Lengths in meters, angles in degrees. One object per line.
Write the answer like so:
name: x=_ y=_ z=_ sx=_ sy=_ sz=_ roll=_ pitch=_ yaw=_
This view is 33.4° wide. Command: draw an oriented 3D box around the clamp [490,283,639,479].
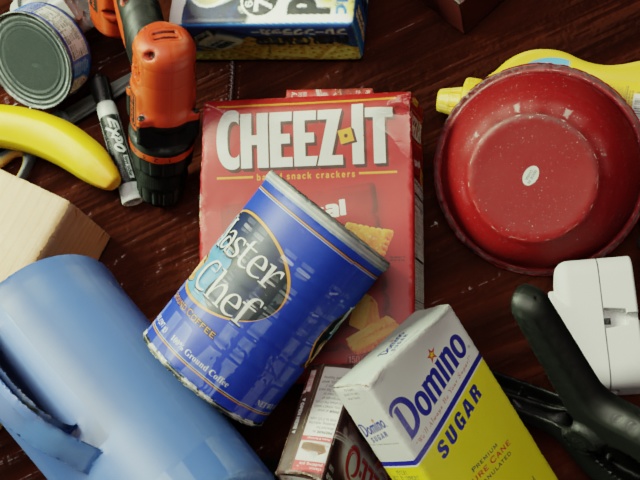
clamp: x=0.177 y=0.125 z=0.733 sx=0.210 sy=0.165 sz=0.036 roll=41 pitch=64 yaw=-1

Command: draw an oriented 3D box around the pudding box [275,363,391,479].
pudding box: x=0.015 y=0.151 z=0.734 sx=0.039 sy=0.113 sz=0.090 roll=-2 pitch=49 yaw=26

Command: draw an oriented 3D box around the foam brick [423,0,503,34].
foam brick: x=0.110 y=-0.221 z=0.886 sx=0.053 sy=0.051 sz=0.078 roll=-44 pitch=69 yaw=-5

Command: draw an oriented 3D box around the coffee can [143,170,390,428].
coffee can: x=-0.036 y=0.039 z=0.716 sx=0.103 sy=0.102 sz=0.140 roll=39 pitch=92 yaw=21

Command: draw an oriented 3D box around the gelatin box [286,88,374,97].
gelatin box: x=0.007 y=-0.079 z=0.871 sx=0.073 sy=0.030 sz=0.089 roll=0 pitch=71 yaw=12

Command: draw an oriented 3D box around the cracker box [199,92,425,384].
cracker box: x=-0.005 y=0.001 z=0.805 sx=0.164 sy=0.072 sz=0.214 roll=-1 pitch=83 yaw=12

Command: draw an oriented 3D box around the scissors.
scissors: x=-0.248 y=-0.111 z=0.942 sx=0.201 sy=0.016 sz=0.096 roll=-45 pitch=69 yaw=-6

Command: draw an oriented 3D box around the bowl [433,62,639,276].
bowl: x=0.158 y=-0.048 z=0.779 sx=0.162 sy=0.055 sz=0.162 roll=3 pitch=100 yaw=17

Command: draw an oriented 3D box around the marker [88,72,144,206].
marker: x=-0.175 y=-0.087 z=0.909 sx=0.020 sy=0.020 sz=0.121 roll=-19 pitch=77 yaw=5

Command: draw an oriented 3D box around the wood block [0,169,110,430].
wood block: x=-0.267 y=0.056 z=0.850 sx=0.090 sy=0.090 sz=0.206 roll=24 pitch=78 yaw=18

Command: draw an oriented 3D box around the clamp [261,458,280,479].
clamp: x=-0.071 y=0.198 z=0.771 sx=0.171 sy=0.039 sz=0.120 roll=-24 pitch=46 yaw=-23

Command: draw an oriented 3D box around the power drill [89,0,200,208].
power drill: x=-0.142 y=-0.142 z=0.863 sx=0.057 sy=0.185 sz=0.188 roll=-11 pitch=55 yaw=-19

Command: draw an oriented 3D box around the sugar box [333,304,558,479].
sugar box: x=0.093 y=0.141 z=0.711 sx=0.093 sy=0.048 sz=0.176 roll=-39 pitch=103 yaw=-33

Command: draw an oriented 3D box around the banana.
banana: x=-0.258 y=-0.081 z=0.906 sx=0.198 sy=0.037 sz=0.069 roll=5 pitch=78 yaw=10

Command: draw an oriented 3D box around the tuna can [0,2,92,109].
tuna can: x=-0.237 y=-0.157 z=0.905 sx=0.086 sy=0.086 sz=0.033 roll=18 pitch=35 yaw=17

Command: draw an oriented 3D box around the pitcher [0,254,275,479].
pitcher: x=-0.145 y=0.125 z=0.729 sx=0.149 sy=0.145 sz=0.243 roll=-27 pitch=49 yaw=-29

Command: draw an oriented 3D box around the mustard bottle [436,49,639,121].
mustard bottle: x=0.185 y=-0.097 z=0.824 sx=0.192 sy=0.058 sz=0.096 roll=9 pitch=86 yaw=14
